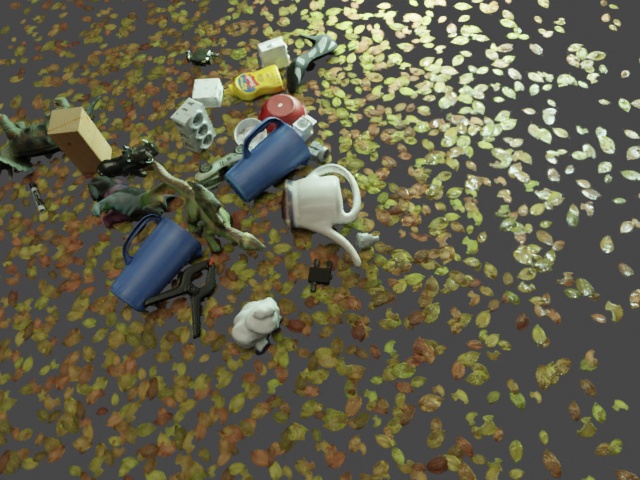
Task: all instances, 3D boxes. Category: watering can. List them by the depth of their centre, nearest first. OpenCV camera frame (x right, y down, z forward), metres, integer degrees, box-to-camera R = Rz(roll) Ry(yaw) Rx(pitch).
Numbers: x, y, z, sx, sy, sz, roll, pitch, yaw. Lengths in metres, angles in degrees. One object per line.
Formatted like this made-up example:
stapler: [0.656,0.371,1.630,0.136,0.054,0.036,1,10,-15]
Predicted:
watering can: [0.004,-0.072,1.421,0.224,0.101,0.356,-6,56,2]

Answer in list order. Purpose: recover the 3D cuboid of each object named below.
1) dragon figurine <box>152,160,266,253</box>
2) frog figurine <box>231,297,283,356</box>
dragon figurine: [-0.310,-0.101,1.370,0.410,0.239,0.124,43,68,-1]
frog figurine: [-0.160,0.198,1.267,0.138,0.156,0.124,-40,65,-15]
